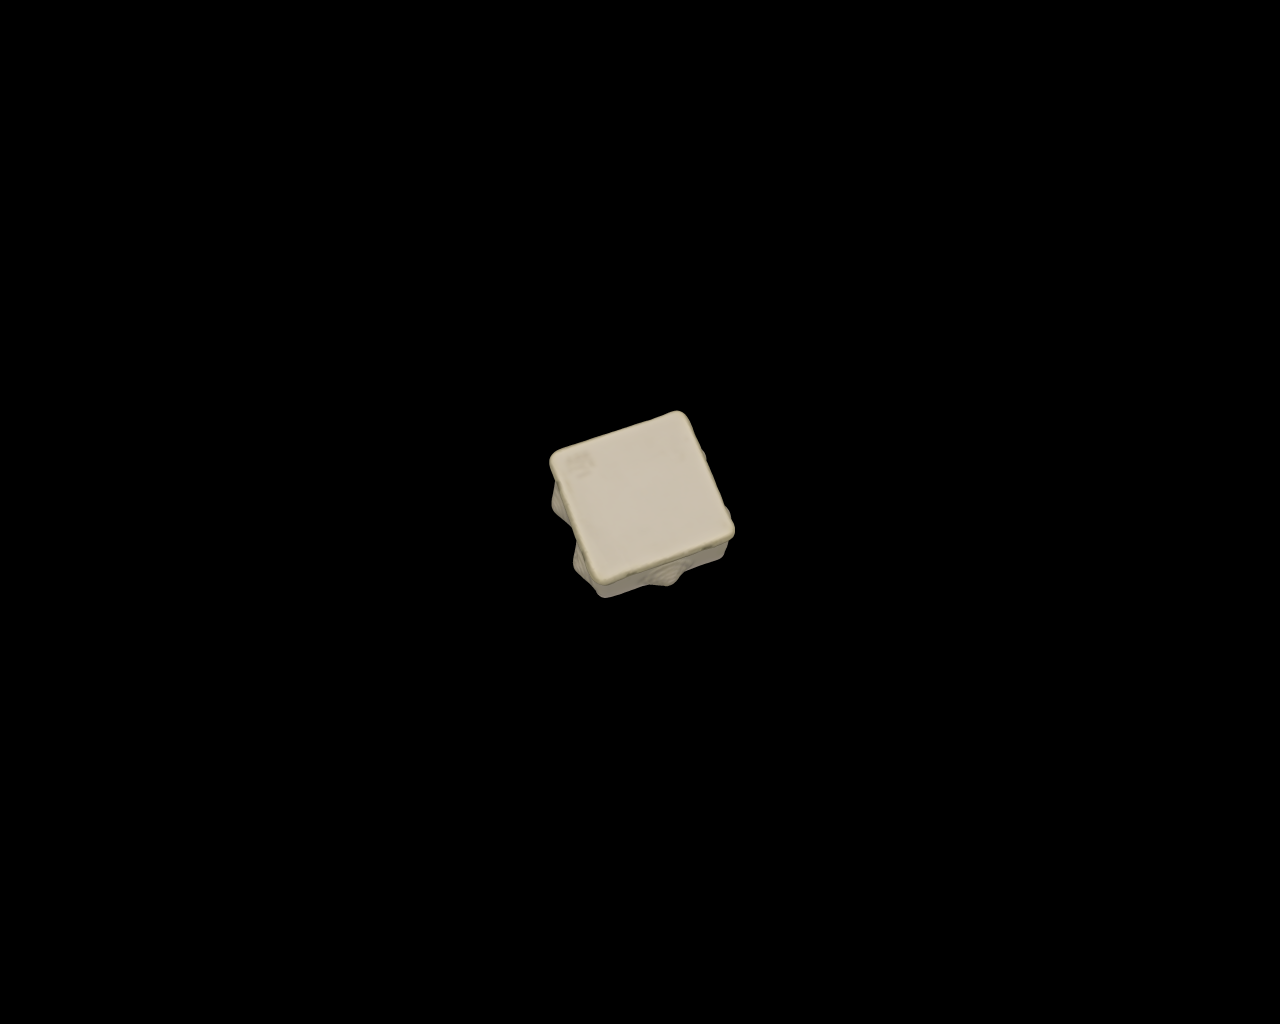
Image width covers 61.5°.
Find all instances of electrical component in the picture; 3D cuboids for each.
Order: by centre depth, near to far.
[{"bbox_3d":[0.001,-0.003,0.650,0.100,0.100,0.048,-19,-19,-7],"label":"electrical component"}]
